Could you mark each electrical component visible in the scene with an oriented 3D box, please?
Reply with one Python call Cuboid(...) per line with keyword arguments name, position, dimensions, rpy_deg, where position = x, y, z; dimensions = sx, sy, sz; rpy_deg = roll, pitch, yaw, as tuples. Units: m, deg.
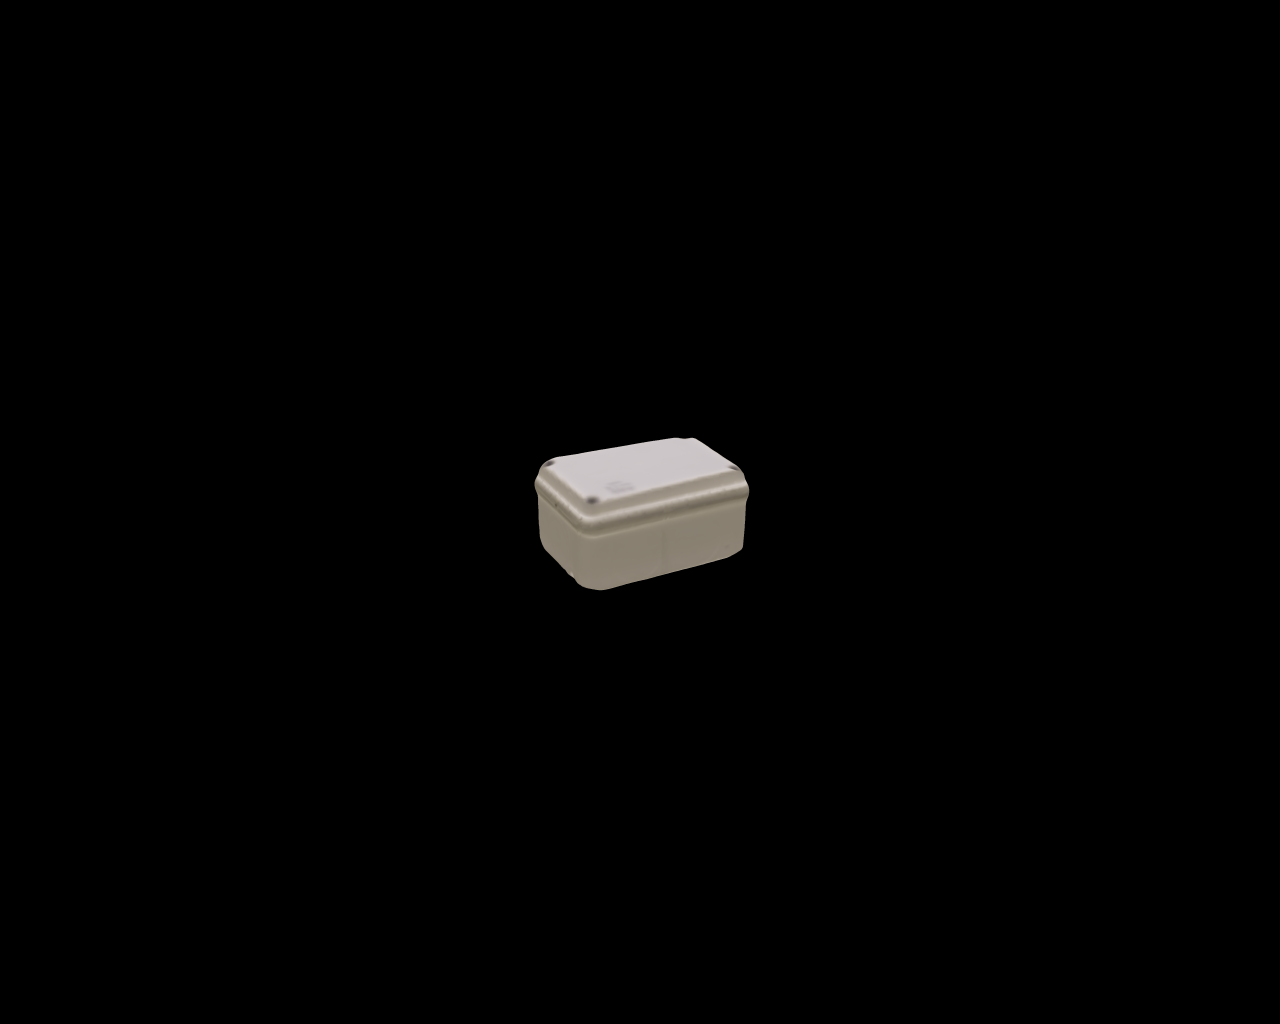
Cuboid(name="electrical component", position=(0.001, -0.003, 0.650), dimensions=(0.113, 0.057, 0.078), rpy_deg=(-12, 28, -25))
